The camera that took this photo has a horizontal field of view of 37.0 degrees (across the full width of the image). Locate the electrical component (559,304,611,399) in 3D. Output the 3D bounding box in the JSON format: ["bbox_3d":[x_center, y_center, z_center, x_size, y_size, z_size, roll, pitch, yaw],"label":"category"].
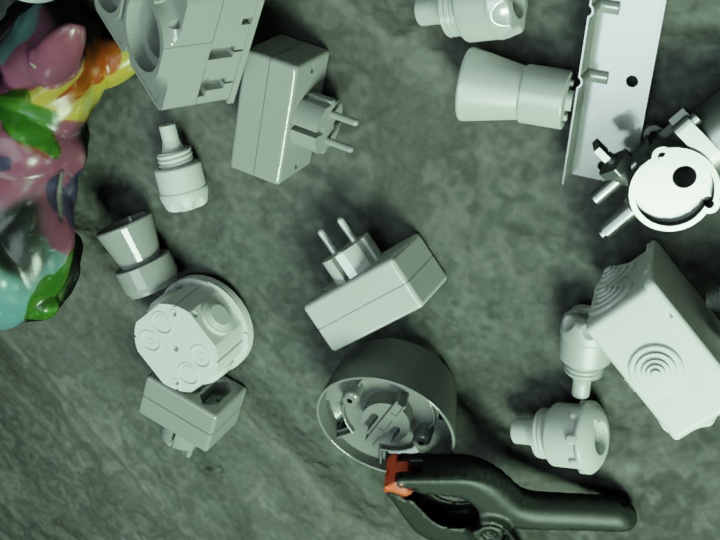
[{"bbox_3d":[0.144,0.054,0.688,0.035,0.035,0.061,13,121,22],"label":"electrical component"}]

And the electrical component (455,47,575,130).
[{"bbox_3d":[0.093,-0.105,0.633,0.065,0.044,0.044,12,119,17],"label":"electrical component"}]

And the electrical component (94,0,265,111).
[{"bbox_3d":[-0.104,-0.197,0.630,0.105,0.060,0.186,56,143,25],"label":"electrical component"}]

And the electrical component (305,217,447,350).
[{"bbox_3d":[0.000,0.000,0.728,0.083,0.047,0.075,-29,98,35],"label":"electrical component"}]

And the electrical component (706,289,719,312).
[{"bbox_3d":[0.240,0.018,0.615,0.081,0.043,0.043,1,114,27],"label":"electrical component"}]

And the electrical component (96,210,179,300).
[{"bbox_3d":[-0.167,-0.011,0.811,0.045,0.045,0.055,-14,107,32],"label":"electrical component"}]

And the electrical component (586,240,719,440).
[{"bbox_3d":[0.178,0.040,0.625,0.048,0.099,0.099,-38,93,23],"label":"electrical component"}]

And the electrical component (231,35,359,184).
[{"bbox_3d":[-0.036,-0.099,0.699,0.076,0.047,0.083,22,122,17],"label":"electrical component"}]

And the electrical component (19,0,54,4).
[{"bbox_3d":[-0.205,-0.236,0.711,0.108,0.060,0.108,12,119,22],"label":"electrical component"}]

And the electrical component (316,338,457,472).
[{"bbox_3d":[0.021,0.098,0.750,0.099,0.064,0.099,6,121,10],"label":"electrical component"}]

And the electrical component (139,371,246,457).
[{"bbox_3d":[-0.137,0.117,0.856,0.066,0.047,0.076,28,123,13],"label":"electrical component"}]

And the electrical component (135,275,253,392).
[{"bbox_3d":[-0.126,0.048,0.814,0.080,0.051,0.080,12,118,22],"label":"electrical component"}]

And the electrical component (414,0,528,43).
[{"bbox_3d":[0.063,-0.153,0.624,0.062,0.043,0.043,0,113,29],"label":"electrical component"}]

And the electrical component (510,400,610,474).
[{"bbox_3d":[0.132,0.109,0.716,0.062,0.048,0.048,0,113,35],"label":"electrical component"}]

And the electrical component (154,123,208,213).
[{"bbox_3d":[-0.130,-0.074,0.768,0.035,0.035,0.061,-2,110,28],"label":"electrical component"}]
